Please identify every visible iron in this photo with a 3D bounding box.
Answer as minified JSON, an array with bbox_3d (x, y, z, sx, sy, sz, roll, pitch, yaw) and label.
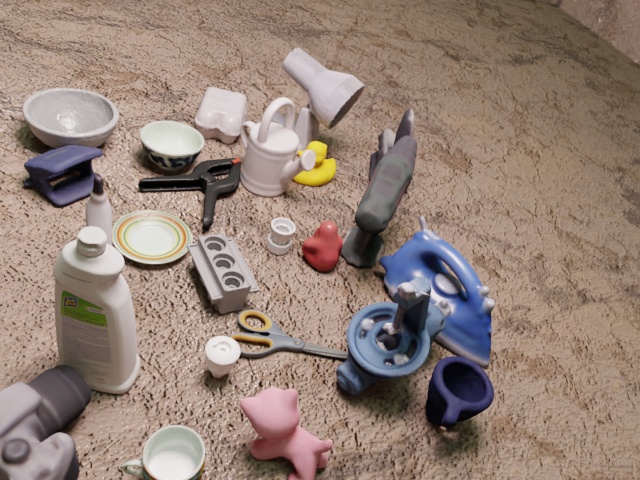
[{"bbox_3d":[0.224,0.082,0.985,0.119,0.141,0.257,-18,53,-36],"label":"iron"}]

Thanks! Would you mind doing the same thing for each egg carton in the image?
[{"bbox_3d":[-0.216,-0.278,1.267,0.107,0.069,0.150,11,41,-10],"label":"egg carton"}]

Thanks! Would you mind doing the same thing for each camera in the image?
[{"bbox_3d":[-0.323,0.211,0.656,0.143,0.101,0.137,32,42,14],"label":"camera"}]

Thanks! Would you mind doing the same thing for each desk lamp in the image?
[{"bbox_3d":[-0.024,-0.294,1.249,0.203,0.213,0.118,30,41,12],"label":"desk lamp"}]

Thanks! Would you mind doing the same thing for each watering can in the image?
[{"bbox_3d":[-0.085,-0.186,1.120,0.173,0.194,0.101,22,40,3],"label":"watering can"}]

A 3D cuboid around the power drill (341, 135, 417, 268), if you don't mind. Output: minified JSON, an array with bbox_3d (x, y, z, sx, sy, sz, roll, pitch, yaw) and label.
[{"bbox_3d":[0.107,-0.061,1.046,0.075,0.208,0.230,23,40,5],"label":"power drill"}]

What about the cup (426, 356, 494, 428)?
[{"bbox_3d":[0.189,0.240,0.831,0.091,0.095,0.118,28,41,10],"label":"cup"}]

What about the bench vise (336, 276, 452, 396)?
[{"bbox_3d":[0.122,0.114,0.848,0.121,0.220,0.208,32,42,15],"label":"bench vise"}]

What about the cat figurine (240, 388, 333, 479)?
[{"bbox_3d":[-0.041,0.238,0.724,0.127,0.118,0.067,30,41,12],"label":"cat figurine"}]

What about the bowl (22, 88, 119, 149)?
[{"bbox_3d":[-0.472,-0.218,1.094,0.167,0.075,0.167,11,41,-10],"label":"bowl"}]

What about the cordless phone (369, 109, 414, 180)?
[{"bbox_3d":[0.178,-0.219,1.267,0.094,0.185,0.147,12,41,-9],"label":"cordless phone"}]

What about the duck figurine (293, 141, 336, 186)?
[{"bbox_3d":[-0.009,-0.169,1.215,0.105,0.086,0.077,-7,47,-28],"label":"duck figurine"}]

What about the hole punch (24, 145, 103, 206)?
[{"bbox_3d":[-0.445,-0.128,0.992,0.101,0.091,0.109,34,42,17],"label":"hole punch"}]

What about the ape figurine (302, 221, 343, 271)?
[{"bbox_3d":[0.009,0.004,1.025,0.078,0.092,0.076,6,42,-16],"label":"ape figurine"}]

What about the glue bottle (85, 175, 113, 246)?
[{"bbox_3d":[-0.334,-0.028,0.862,0.037,0.173,0.078,-5,46,-26],"label":"glue bottle"}]
